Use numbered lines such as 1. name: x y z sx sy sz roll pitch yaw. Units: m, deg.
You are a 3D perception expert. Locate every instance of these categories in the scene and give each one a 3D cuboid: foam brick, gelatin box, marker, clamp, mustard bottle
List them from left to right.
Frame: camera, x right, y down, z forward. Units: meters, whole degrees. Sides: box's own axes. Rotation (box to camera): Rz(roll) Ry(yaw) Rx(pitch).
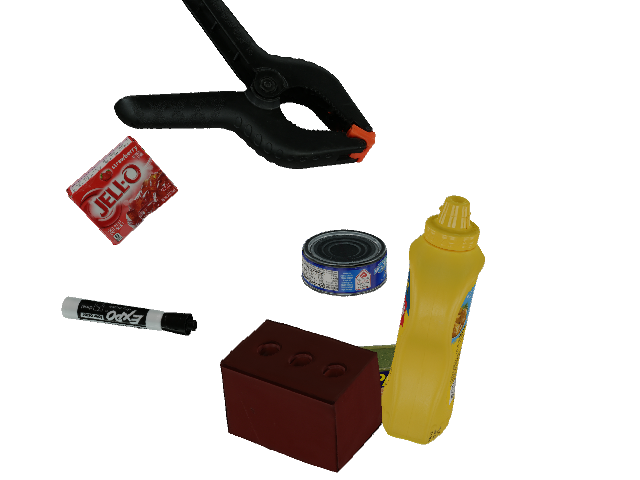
1. gelatin box: -0.204 -0.051 1.100 0.089 0.073 0.030 -42 28 -4
2. marker: -0.163 0.065 0.911 0.121 0.020 0.020 7 2 16
3. clamp: -0.042 -0.107 0.722 0.171 0.120 0.039 18 -18 -12
4. foam brick: -0.011 0.088 0.613 0.078 0.051 0.052 14 32 27
5. mustard bottle: 0.090 0.056 0.829 0.058 0.192 0.096 14 26 11

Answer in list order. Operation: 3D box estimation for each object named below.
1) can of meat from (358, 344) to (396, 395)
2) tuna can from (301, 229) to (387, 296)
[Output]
1. can of meat: 0.075 0.184 1.363 0.102 0.084 0.057 -1 24 -16
2. tuna can: 0.024 0.021 1.061 0.086 0.034 0.086 0 25 0
